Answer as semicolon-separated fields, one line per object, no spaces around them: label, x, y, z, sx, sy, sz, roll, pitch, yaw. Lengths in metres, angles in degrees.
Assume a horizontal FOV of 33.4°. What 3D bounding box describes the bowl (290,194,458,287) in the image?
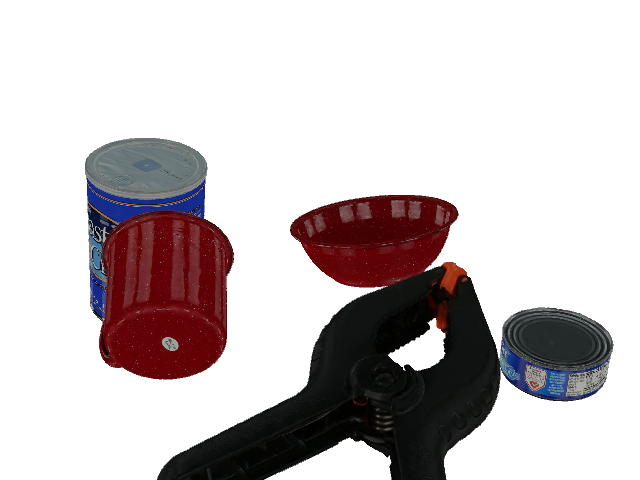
bowl;0.054;0.004;1.024;0.162;0.055;0.162;-7;17;2

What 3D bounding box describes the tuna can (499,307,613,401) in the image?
tuna can;0.185;0.089;0.844;0.086;0.034;0.086;1;28;-1

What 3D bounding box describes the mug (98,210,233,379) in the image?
mug;-0.114;0.046;0.733;0.117;0.081;0.093;-35;-50;27

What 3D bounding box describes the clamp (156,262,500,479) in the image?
clamp;0.031;0.074;0.426;0.120;0.039;0.171;30;51;21

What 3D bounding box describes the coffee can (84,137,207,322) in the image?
coffee can;-0.152;-0.005;0.936;0.103;0.140;0.103;4;31;-2
